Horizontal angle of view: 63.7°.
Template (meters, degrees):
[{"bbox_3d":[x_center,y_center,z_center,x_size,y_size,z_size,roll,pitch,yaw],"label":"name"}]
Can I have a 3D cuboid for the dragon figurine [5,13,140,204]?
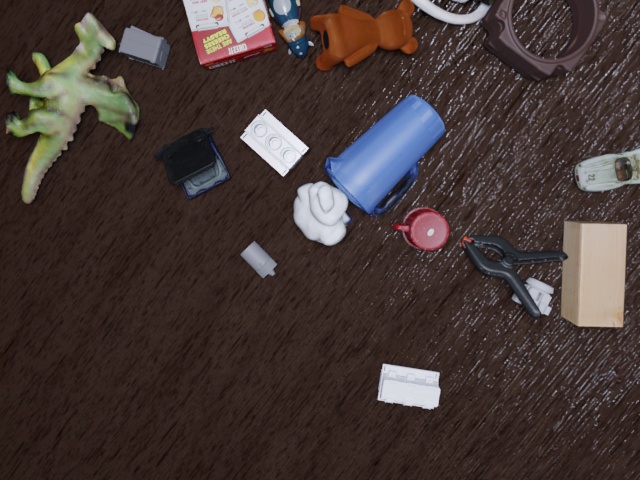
[{"bbox_3d":[-0.511,-0.266,1.091,0.243,0.124,0.405,6,106,-5],"label":"dragon figurine"}]

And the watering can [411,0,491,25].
[{"bbox_3d":[0.226,-0.585,1.025,0.345,0.105,0.223,27,95,-18],"label":"watering can"}]

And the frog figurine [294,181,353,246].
[{"bbox_3d":[0.003,-0.053,1.043,0.122,0.160,0.137,-23,93,5],"label":"frog figurine"}]
